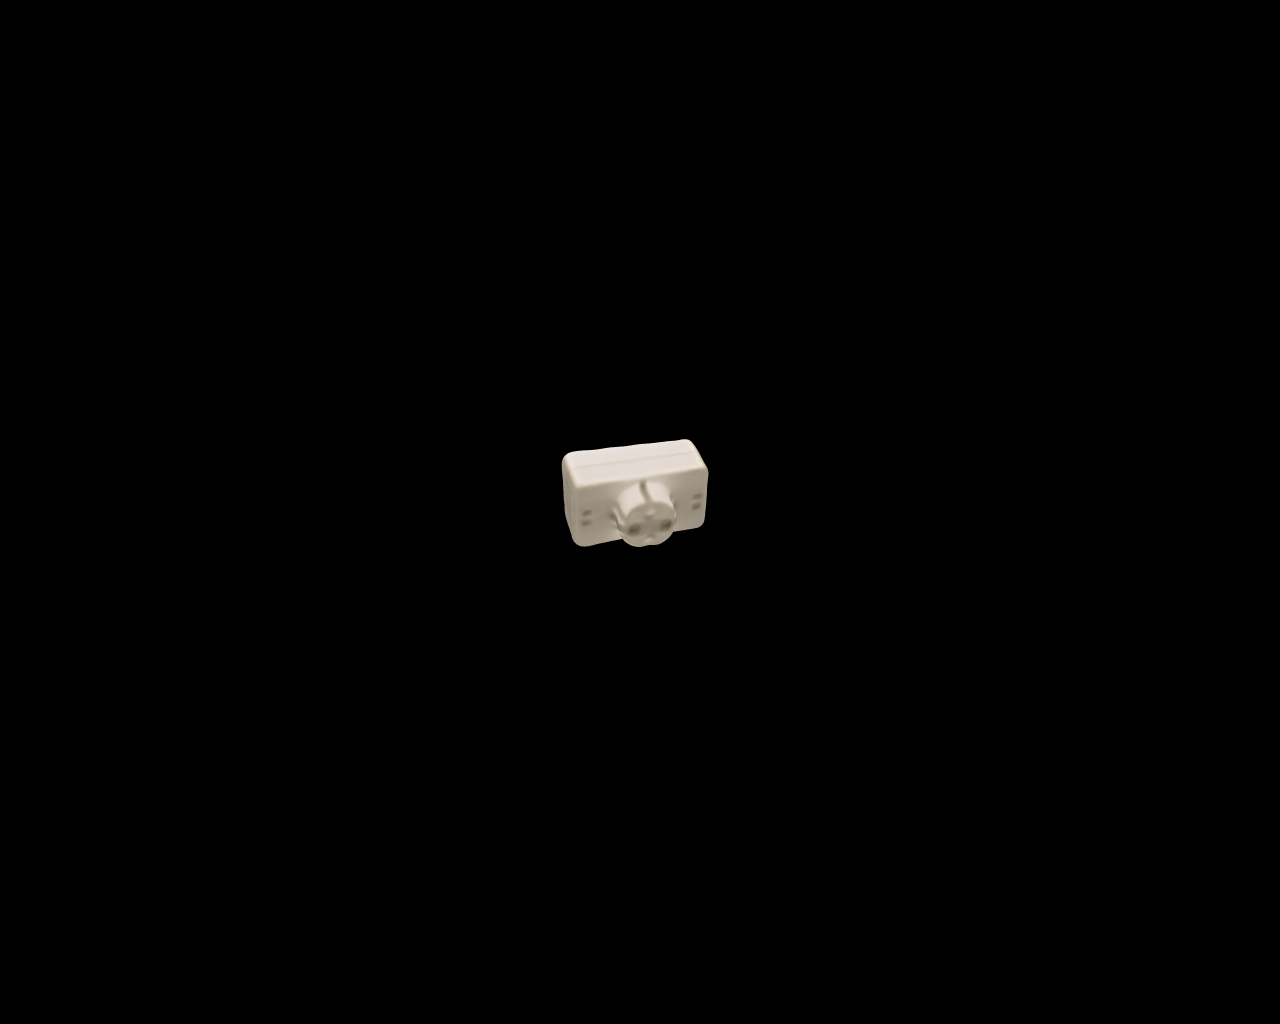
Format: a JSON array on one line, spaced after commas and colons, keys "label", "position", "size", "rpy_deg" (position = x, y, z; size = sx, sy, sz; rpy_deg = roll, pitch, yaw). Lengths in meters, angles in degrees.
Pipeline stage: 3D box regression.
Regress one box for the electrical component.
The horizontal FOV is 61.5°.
[{"label": "electrical component", "position": [0.001, -0.003, 0.650], "size": [0.083, 0.047, 0.076], "rpy_deg": [-8, 36, -11]}]
